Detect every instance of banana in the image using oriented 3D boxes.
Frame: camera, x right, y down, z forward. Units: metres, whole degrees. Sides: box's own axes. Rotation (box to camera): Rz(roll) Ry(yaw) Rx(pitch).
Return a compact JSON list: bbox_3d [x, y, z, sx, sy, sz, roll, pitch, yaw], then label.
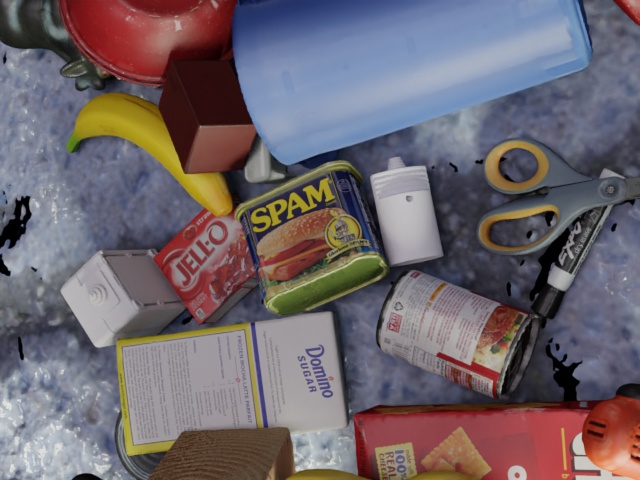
[{"bbox_3d":[-0.143,-0.082,0.894,0.198,0.037,0.070,24,127,34],"label":"banana"}]

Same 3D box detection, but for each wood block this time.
[{"bbox_3d":[-0.059,0.253,0.793,0.090,0.090,0.206,-4,104,12],"label":"wood block"}]

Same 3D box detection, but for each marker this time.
[{"bbox_3d":[0.187,0.006,0.777,0.020,0.020,0.121,29,100,21],"label":"marker"}]

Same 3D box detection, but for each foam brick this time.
[{"bbox_3d":[-0.088,-0.098,0.837,0.078,0.051,0.053,66,146,33],"label":"foam brick"}]

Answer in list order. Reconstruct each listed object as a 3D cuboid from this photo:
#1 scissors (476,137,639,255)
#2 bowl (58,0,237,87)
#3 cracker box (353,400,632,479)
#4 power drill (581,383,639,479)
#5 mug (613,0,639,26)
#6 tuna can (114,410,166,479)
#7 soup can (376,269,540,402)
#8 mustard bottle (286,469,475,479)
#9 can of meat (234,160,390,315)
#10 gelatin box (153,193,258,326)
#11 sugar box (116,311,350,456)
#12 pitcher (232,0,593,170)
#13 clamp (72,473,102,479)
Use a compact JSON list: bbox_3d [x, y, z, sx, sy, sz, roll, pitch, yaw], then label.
[{"bbox_3d":[0.195,-0.050,0.756,0.202,0.016,0.096,-25,71,32],"label":"scissors"},{"bbox_3d":[-0.128,-0.207,0.852,0.162,0.055,0.162,3,74,-10],"label":"bowl"},{"bbox_3d":[0.136,0.200,0.764,0.214,0.072,0.164,-5,87,22],"label":"cracker box"},{"bbox_3d":[0.271,0.082,0.691,0.184,0.057,0.187,19,82,-20],"label":"power drill"},{"bbox_3d":[0.235,-0.192,0.728,0.082,0.093,0.117,-42,94,16],"label":"mug"},{"bbox_3d":[-0.129,0.164,0.896,0.086,0.033,0.086,-1,88,23],"label":"tuna can"},{"bbox_3d":[0.101,0.069,0.784,0.102,0.068,0.068,21,96,24],"label":"soup can"},{"bbox_3d":[0.069,0.205,0.720,0.192,0.058,0.096,-4,87,21],"label":"mustard bottle"},{"bbox_3d":[-0.005,0.001,0.813,0.102,0.057,0.084,-24,64,13],"label":"can of meat"},{"bbox_3d":[-0.085,0.016,0.884,0.089,0.030,0.073,-42,73,16],"label":"gelatin box"},{"bbox_3d":[-0.068,0.113,0.844,0.176,0.048,0.093,-7,85,3],"label":"sugar box"},{"bbox_3d":[0.063,-0.155,0.772,0.243,0.149,0.145,-14,69,18],"label":"pitcher"},{"bbox_3d":[-0.114,0.259,0.882,0.210,0.036,0.164,-16,90,20],"label":"clamp"}]
